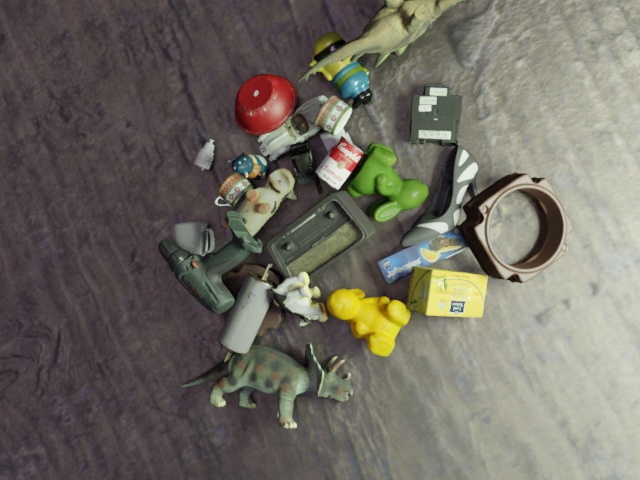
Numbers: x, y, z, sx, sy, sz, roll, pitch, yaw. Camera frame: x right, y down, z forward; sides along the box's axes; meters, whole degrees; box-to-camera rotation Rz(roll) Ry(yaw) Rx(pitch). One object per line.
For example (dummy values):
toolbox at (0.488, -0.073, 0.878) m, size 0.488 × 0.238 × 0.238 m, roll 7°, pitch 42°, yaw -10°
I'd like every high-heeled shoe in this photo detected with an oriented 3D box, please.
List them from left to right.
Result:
high-heeled shoe at (0.256, -0.098, 1.181) m, size 0.249 × 0.086 × 0.145 m, roll -32°, pitch 102°, yaw -16°

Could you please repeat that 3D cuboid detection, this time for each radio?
radio at (-0.003, -0.004, 1.217) m, size 0.229 × 0.073 × 0.131 m, roll -36°, pitch 85°, yaw 22°

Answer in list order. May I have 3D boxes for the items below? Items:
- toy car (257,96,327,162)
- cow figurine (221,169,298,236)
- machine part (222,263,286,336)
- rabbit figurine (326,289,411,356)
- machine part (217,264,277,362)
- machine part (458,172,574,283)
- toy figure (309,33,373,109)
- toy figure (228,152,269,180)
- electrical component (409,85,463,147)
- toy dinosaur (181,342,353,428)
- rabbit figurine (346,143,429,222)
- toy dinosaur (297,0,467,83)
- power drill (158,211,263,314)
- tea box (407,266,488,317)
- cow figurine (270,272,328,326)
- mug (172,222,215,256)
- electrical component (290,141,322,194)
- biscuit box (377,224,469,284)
toy car at (-0.056, -0.261, 1.263) m, size 0.202 × 0.056 × 0.073 m, roll -32°, pitch 85°, yaw 7°
cow figurine at (-0.128, -0.086, 1.252) m, size 0.085 × 0.127 × 0.195 m, roll 45°, pitch 110°, yaw 7°
machine part at (-0.156, 0.141, 1.276) m, size 0.179 × 0.056 × 0.179 m, roll 0°, pitch 89°, yaw 7°
rabbit figurine at (0.091, 0.155, 1.188) m, size 0.173 × 0.162 × 0.122 m, roll 26°, pitch 95°, yaw -14°
machine part at (-0.163, 0.164, 1.209) m, size 0.079 × 0.079 × 0.243 m, roll 26°, pitch 92°, yaw 8°
machine part at (0.418, -0.026, 1.141) m, size 0.201 × 0.087 × 0.201 m, roll -33°, pitch 99°, yaw -6°
toy figure at (0.055, -0.391, 1.232) m, size 0.180 × 0.082 × 0.089 m, roll 53°, pitch 127°, yaw 8°
toy figure at (-0.161, -0.170, 1.229) m, size 0.064 × 0.154 × 0.057 m, roll 13°, pitch 94°, yaw 10°
electrical component at (0.262, -0.282, 1.215) m, size 0.115 × 0.058 × 0.134 m, roll 6°, pitch 91°, yaw 6°
toy dinosaur at (-0.129, 0.310, 1.245) m, size 0.405 × 0.131 × 0.192 m, roll 12°, pitch 79°, yaw 13°
rabbit figurine at (0.157, -0.115, 1.204) m, size 0.170 × 0.121 × 0.159 m, roll 28°, pitch 97°, yaw -7°
toy dinosaur at (0.157, -0.451, 1.142) m, size 0.471 × 0.198 × 0.105 m, roll -29°, pitch 84°, yaw -25°
power drill at (-0.241, 0.031, 1.189) m, size 0.207 × 0.086 × 0.232 m, roll -42°, pitch 72°, yaw 10°
tea box at (0.276, 0.112, 1.159) m, size 0.169 × 0.068 × 0.098 m, roll 6°, pitch 92°, yaw -33°
cow figurine at (-0.044, 0.146, 1.212) m, size 0.098 × 0.167 × 0.068 m, roll -19°, pitch 49°, yaw 10°
mug at (-0.298, 0.011, 1.287) m, size 0.110 × 0.081 × 0.107 m, roll 2°, pitch 98°, yaw 21°
electrical component at (-0.031, -0.160, 1.241) m, size 0.048 × 0.075 × 0.119 m, roll -13°, pitch 127°, yaw 7°
biscuit box at (0.231, 0.034, 1.214) m, size 0.203 × 0.063 × 0.059 m, roll -26°, pitch 84°, yaw 7°
